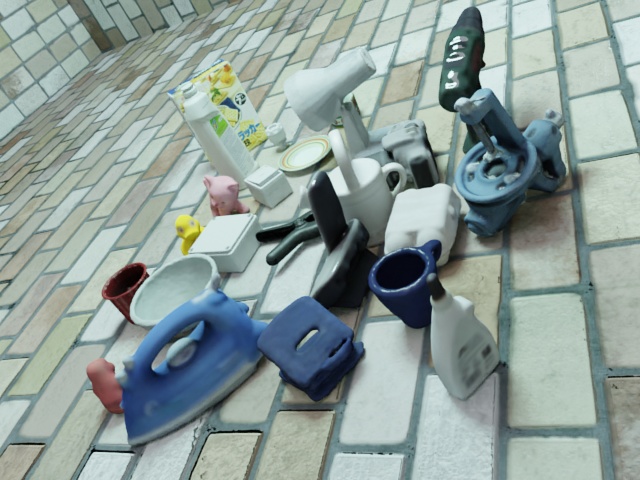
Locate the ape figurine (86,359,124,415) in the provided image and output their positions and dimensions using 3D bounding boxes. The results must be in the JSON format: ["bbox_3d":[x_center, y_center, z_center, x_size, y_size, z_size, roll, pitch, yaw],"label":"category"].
[{"bbox_3d":[-0.322,0.218,0.883,0.077,0.092,0.076,-15,36,19],"label":"ape figurine"}]

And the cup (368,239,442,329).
[{"bbox_3d":[0.130,0.063,0.767,0.118,0.095,0.091,-42,36,-19],"label":"cup"}]

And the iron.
[{"bbox_3d":[-0.202,0.168,0.820,0.259,0.142,0.118,-40,36,-17],"label":"iron"}]

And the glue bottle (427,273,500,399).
[{"bbox_3d":[0.149,0.099,0.636,0.078,0.173,0.037,-40,36,-17],"label":"glue bottle"}]

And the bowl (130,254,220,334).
[{"bbox_3d":[-0.236,0.105,0.985,0.167,0.075,0.167,-19,35,14],"label":"bowl"}]

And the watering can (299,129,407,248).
[{"bbox_3d":[0.049,-0.086,0.928,0.173,0.194,0.100,-33,34,-7],"label":"watering can"}]

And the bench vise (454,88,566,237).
[{"bbox_3d":[0.262,-0.141,0.827,0.121,0.220,0.208,8,48,41],"label":"bench vise"}]

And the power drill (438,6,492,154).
[{"bbox_3d":[0.266,-0.266,0.999,0.075,0.209,0.230,-5,41,30],"label":"power drill"}]

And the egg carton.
[{"bbox_3d":[0.160,-0.023,0.880,0.107,0.070,0.150,-8,39,27],"label":"egg carton"}]

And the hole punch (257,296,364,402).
[{"bbox_3d":[-0.012,0.141,0.767,0.109,0.091,0.100,-44,37,-22],"label":"hole punch"}]

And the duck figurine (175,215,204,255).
[{"bbox_3d":[-0.257,-0.015,1.146,0.077,0.086,0.104,-34,34,-8],"label":"duck figurine"}]

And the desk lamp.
[{"bbox_3d":[0.058,-0.262,1.134,0.203,0.214,0.118,-15,36,18],"label":"desk lamp"}]

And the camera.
[{"bbox_3d":[0.135,-0.151,1.037,0.136,0.101,0.143,-18,36,15],"label":"camera"}]

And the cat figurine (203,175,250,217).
[{"bbox_3d":[-0.204,-0.097,1.188,0.067,0.118,0.127,-41,36,-17],"label":"cat figurine"}]

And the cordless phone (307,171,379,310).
[{"bbox_3d":[0.008,0.003,0.849,0.094,0.185,0.148,-6,40,29],"label":"cordless phone"}]
